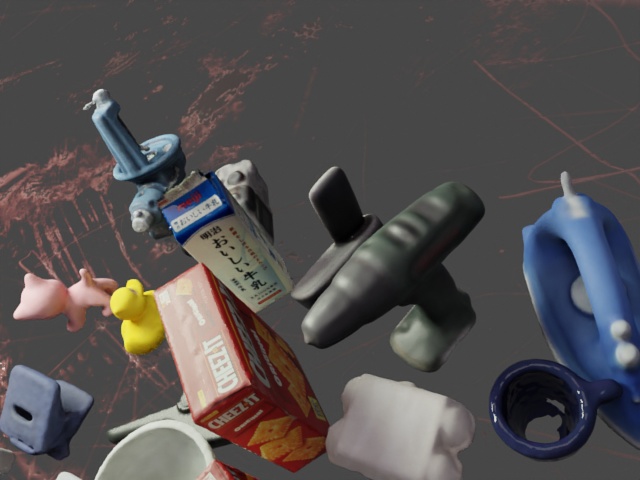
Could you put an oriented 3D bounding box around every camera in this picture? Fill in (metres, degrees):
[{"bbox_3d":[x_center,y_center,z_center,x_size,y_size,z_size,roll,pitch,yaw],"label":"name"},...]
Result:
[{"bbox_3d":[-0.150,-0.041,0.861,0.136,0.101,0.143,-19,52,13],"label":"camera"}]

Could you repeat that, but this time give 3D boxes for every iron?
[{"bbox_3d":[0.278,0.060,0.566,0.118,0.142,0.258,-16,53,15],"label":"iron"}]

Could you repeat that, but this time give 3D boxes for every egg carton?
[{"bbox_3d":[0.083,0.204,0.604,0.149,0.070,0.107,8,62,29],"label":"egg carton"}]

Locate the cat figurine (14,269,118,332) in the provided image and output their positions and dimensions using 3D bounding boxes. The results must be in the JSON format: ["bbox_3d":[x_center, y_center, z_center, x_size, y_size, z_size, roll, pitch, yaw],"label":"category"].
[{"bbox_3d":[-0.394,0.085,0.877,0.127,0.118,0.067,-28,50,5],"label":"cat figurine"}]

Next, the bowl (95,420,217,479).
[{"bbox_3d":[-0.175,0.299,0.655,0.167,0.075,0.167,-12,54,17],"label":"bowl"}]

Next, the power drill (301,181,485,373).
[{"bbox_3d":[0.096,0.058,0.608,0.075,0.209,0.230,31,74,37],"label":"power drill"}]

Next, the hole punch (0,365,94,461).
[{"bbox_3d":[-0.386,0.237,0.786,0.108,0.091,0.101,11,63,31],"label":"hole punch"}]

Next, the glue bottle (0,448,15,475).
[{"bbox_3d":[-0.497,0.276,0.757,0.078,0.174,0.037,-10,54,19],"label":"glue bottle"}]

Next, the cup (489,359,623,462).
[{"bbox_3d":[0.226,0.167,0.546,0.117,0.095,0.091,-21,51,11],"label":"cup"}]

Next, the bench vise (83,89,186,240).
[{"bbox_3d":[-0.274,-0.120,0.896,0.121,0.220,0.207,-31,50,2],"label":"bench vise"}]

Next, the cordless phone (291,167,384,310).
[{"bbox_3d":[0.006,0.003,0.703,0.093,0.186,0.148,31,74,37],"label":"cordless phone"}]

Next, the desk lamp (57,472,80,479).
[{"bbox_3d":[-0.307,0.317,0.613,0.202,0.214,0.118,11,63,31],"label":"desk lamp"}]

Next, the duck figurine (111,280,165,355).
[{"bbox_3d":[-0.266,0.107,0.823,0.077,0.086,0.104,-11,54,18],"label":"duck figurine"}]
